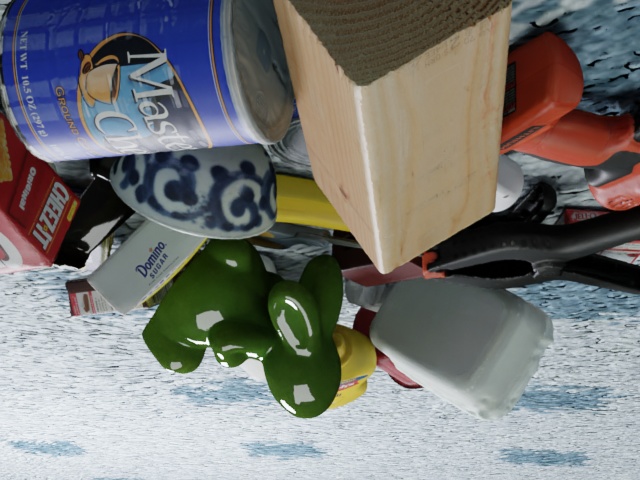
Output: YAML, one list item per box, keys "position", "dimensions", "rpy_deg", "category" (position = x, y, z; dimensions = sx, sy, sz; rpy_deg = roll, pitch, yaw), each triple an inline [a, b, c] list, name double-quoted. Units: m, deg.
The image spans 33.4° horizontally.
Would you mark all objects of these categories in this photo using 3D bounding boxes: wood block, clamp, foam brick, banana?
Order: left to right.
- position: [-0.025, -0.025, 0.848]
  dimensions: [0.197, 0.070, 0.037]
  rpy_deg: [-1, 127, -42]
  category: "banana"
- position: [0.057, 0.006, 0.936]
  dimensions: [0.078, 0.053, 0.051]
  rpy_deg: [-14, 154, 36]
  category: "foam brick"
- position: [0.043, -0.077, 0.602]
  dimensions: [0.090, 0.091, 0.206]
  rpy_deg: [-30, 154, -9]
  category: "wood block"
- position: [0.161, -0.005, 0.918]
  dimensions: [0.120, 0.039, 0.171]
  rpy_deg: [-5, 159, 29]
  category: "clamp"
- position: [0.189, 0.007, 0.859]
  dimensions: [0.210, 0.036, 0.164]
  rpy_deg: [0, 155, -2]
  category: "clamp"

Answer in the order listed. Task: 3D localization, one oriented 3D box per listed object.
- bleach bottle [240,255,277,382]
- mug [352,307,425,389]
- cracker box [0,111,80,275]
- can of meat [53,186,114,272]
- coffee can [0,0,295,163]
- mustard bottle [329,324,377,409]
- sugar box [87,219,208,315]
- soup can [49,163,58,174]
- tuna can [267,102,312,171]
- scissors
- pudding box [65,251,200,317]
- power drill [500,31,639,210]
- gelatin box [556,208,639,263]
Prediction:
- position: [-0.067, 0.094, 1.147]
  dimensions: [0.068, 0.102, 0.251]
  rpy_deg: [-7, 165, 0]
  category: "bleach bottle"
- position: [0.096, 0.096, 1.138]
  dimensions: [0.117, 0.093, 0.081]
  rpy_deg: [-39, 138, 15]
  category: "mug"
- position: [-0.292, -0.057, 0.712]
  dimensions: [0.164, 0.072, 0.213]
  rpy_deg: [-8, 138, 26]
  category: "cracker box"
- position: [-0.222, -0.011, 0.927]
  dimensions: [0.084, 0.057, 0.102]
  rpy_deg: [8, 159, -10]
  category: "can of meat"
- position: [-0.096, -0.100, 0.609]
  dimensions: [0.140, 0.103, 0.102]
  rpy_deg: [-3, 158, 17]
  category: "coffee can"
- position: [0.006, 0.122, 1.048]
  dimensions: [0.096, 0.058, 0.192]
  rpy_deg: [-2, 160, -4]
  category: "mustard bottle"
- position: [-0.133, 0.014, 0.857]
  dimensions: [0.048, 0.093, 0.176]
  rpy_deg: [46, 175, -6]
  category: "sugar box"
- position: [-0.266, -0.040, 0.840]
  dimensions: [0.102, 0.068, 0.068]
  rpy_deg: [-8, 157, 26]
  category: "soup can"
- position: [0.007, -0.080, 0.745]
  dimensions: [0.086, 0.034, 0.086]
  rpy_deg: [2, 159, 1]
  category: "tuna can"
- position: [-0.006, 0.001, 0.930]
  dimensions: [0.202, 0.016, 0.096]
  rpy_deg: [13, 169, 11]
  category: "scissors"
- position: [-0.173, 0.041, 1.020]
  dimensions: [0.090, 0.039, 0.113]
  rpy_deg: [-9, -176, 26]
  category: "pudding box"
- position: [0.200, -0.076, 0.696]
  dimensions: [0.187, 0.057, 0.185]
  rpy_deg: [14, 157, -26]
  category: "power drill"
- position: [0.240, 0.001, 0.933]
  dimensions: [0.073, 0.030, 0.089]
  rpy_deg: [4, 160, 1]
  category: "gelatin box"
